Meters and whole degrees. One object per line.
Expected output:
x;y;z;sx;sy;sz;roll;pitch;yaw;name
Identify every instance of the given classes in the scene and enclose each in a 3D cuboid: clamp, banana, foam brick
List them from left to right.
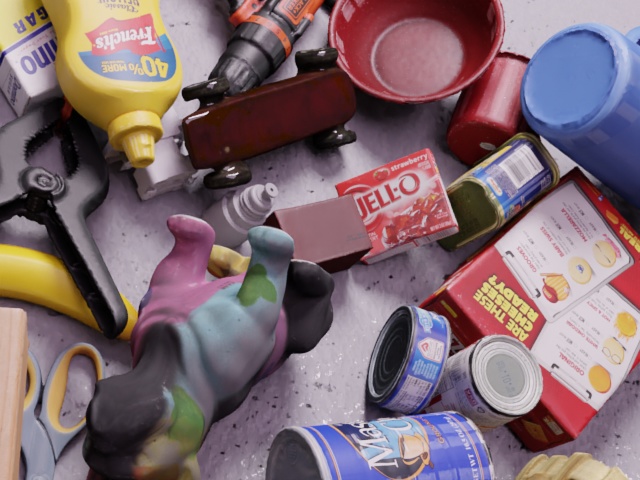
-0.223;0.037;0.769;0.197;0.037;0.069;3;79;-24;banana
-0.214;-0.031;0.772;0.164;0.036;0.210;16;45;-22;clamp
-0.006;0.001;0.882;0.078;0.051;0.053;-13;74;-30;foam brick

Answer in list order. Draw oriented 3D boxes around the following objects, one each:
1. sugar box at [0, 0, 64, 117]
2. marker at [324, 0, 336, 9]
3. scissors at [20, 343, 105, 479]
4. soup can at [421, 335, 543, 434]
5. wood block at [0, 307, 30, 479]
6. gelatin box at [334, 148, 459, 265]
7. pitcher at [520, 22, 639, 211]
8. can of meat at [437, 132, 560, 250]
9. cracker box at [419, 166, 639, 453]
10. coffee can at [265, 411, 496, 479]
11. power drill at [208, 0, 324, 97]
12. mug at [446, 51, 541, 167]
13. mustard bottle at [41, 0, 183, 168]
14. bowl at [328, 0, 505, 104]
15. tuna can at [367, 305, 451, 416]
-0.241;-0.191;0.860;0.093;0.048;0.176;-29;81;-34;sugar box
-0.021;-0.257;1.016;0.121;0.020;0.020;38;56;-6;marker
-0.209;0.154;0.731;0.096;0.016;0.201;25;58;-12;scissors
0.123;0.123;0.857;0.068;0.102;0.068;11;62;-22;soup can
-0.235;0.151;0.663;0.090;0.091;0.206;3;66;-13;wood block
0.065;-0.028;0.915;0.089;0.030;0.073;-20;74;11;gelatin box
0.294;-0.115;0.984;0.242;0.145;0.149;23;33;-43;pitcher
0.149;-0.041;0.948;0.083;0.102;0.057;-35;90;-32;can of meat
0.210;0.058;0.950;0.164;0.072;0.213;49;57;3;cracker box
0.044;0.184;0.789;0.140;0.103;0.103;-1;68;-27;coffee can
-0.092;-0.229;0.930;0.187;0.057;0.184;43;57;-18;power drill
0.174;-0.109;1.008;0.117;0.093;0.081;47;55;-37;mug
-0.157;-0.143;0.819;0.096;0.058;0.191;-3;67;-35;mustard bottle
0.090;-0.184;0.991;0.162;0.055;0.162;-3;67;7;bowl
0.070;0.096;0.854;0.033;0.086;0.086;21;59;-14;tuna can
